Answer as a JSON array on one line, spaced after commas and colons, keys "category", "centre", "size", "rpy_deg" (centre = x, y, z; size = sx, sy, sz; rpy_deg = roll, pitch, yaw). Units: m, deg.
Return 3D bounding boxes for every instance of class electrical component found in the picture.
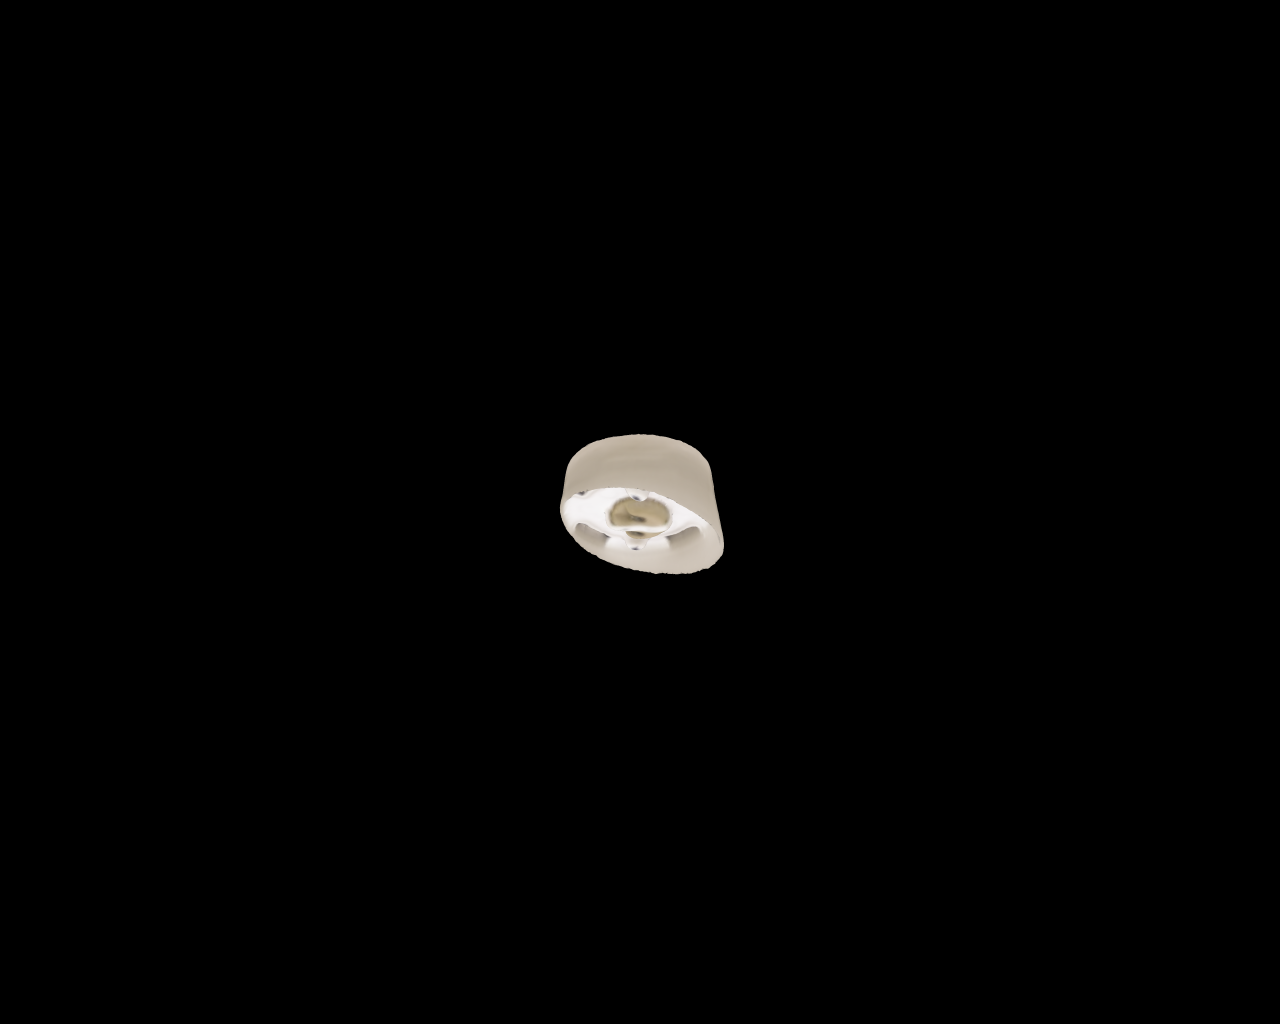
[{"category": "electrical component", "centre": [0.001, -0.003, 0.650], "size": [0.099, 0.064, 0.099], "rpy_deg": [0, -31, 0]}]
